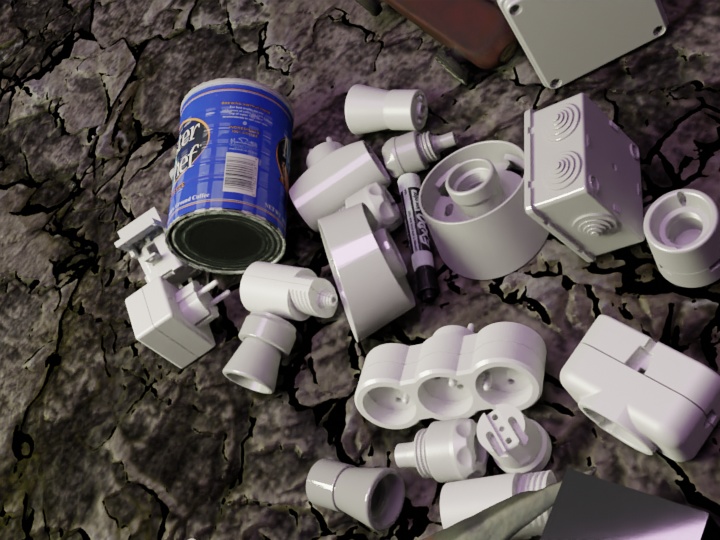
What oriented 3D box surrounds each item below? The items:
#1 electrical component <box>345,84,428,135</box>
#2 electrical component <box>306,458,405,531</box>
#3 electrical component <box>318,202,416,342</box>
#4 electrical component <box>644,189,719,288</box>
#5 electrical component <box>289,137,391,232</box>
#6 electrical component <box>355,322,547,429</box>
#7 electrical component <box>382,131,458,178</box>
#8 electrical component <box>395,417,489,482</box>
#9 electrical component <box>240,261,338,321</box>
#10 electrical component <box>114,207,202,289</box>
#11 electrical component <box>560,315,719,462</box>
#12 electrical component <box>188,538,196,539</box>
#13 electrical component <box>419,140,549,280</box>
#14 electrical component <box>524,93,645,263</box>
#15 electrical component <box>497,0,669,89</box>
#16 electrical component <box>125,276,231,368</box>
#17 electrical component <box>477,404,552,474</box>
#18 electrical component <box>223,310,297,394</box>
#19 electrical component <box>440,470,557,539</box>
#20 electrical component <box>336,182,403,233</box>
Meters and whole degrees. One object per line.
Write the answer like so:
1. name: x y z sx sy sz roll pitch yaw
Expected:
1. electrical component: 0.025 -0.139 0.932 0.065 0.044 0.044 5 65 28
2. electrical component: -0.006 0.158 0.772 0.065 0.044 0.044 6 66 39
3. electrical component: 0.000 0.000 0.829 0.064 0.099 0.099 -27 52 7
4. electrical component: 0.224 -0.023 0.735 0.055 0.047 0.055 -15 56 23
5. electrical component: -0.023 -0.084 0.925 0.077 0.043 0.079 -33 51 10
6. electrical component: 0.067 0.065 0.776 0.138 0.052 0.073 -13 34 25
7. electrical component: 0.051 -0.100 0.896 0.061 0.035 0.035 -17 55 19
8. electrical component: 0.055 0.127 0.750 0.062 0.043 0.043 -11 57 27
9. electrical component: -0.054 0.019 0.882 0.081 0.043 0.043 9 67 34
10. electrical component: -0.177 -0.015 0.963 0.042 0.081 0.063 -32 74 12
11. electrical component: 0.181 0.079 0.695 0.095 0.054 0.059 30 81 40
12. electrical component: -0.135 0.279 0.762 0.150 0.062 0.089 -48 49 -3
13. electrical component: 0.097 -0.050 0.835 0.099 0.064 0.099 -19 40 18
14. electrical component: 0.161 -0.066 0.768 0.048 0.100 0.099 -19 53 37
15. electrical component: 0.171 -0.212 0.843 0.109 0.108 0.056 -26 49 16
16. electrical component: -0.146 0.035 0.914 0.077 0.066 0.047 -34 50 9
17. electrical component: 0.103 0.114 0.726 0.040 0.046 0.040 -15 56 23
18. electrical component: -0.080 0.066 0.869 0.045 0.045 0.055 8 67 35
19. electrical component: 0.098 0.156 0.707 0.081 0.043 0.043 -14 56 24
20. electrical component: 0.000 -0.041 0.886 0.062 0.043 0.043 -31 51 13
